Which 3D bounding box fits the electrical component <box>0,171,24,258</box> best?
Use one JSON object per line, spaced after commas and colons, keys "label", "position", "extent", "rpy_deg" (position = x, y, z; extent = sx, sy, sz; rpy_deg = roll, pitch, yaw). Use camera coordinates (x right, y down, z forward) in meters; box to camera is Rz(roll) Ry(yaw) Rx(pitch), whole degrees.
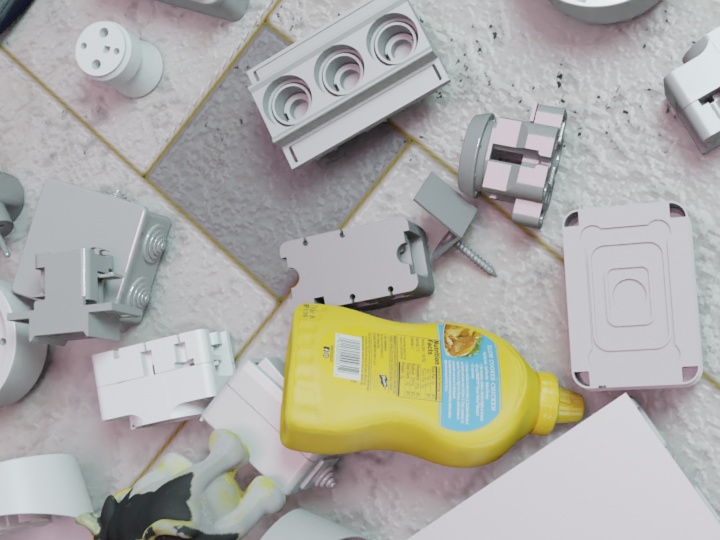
{"label": "electrical component", "position": [-0.286, -0.044, 0.809], "extent": [0.043, 0.077, 0.079], "rpy_deg": [-32, 76, 11]}

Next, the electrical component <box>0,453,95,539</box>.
{"label": "electrical component", "position": [-0.240, 0.169, 0.765], "extent": [0.099, 0.099, 0.064], "rpy_deg": [-21, 72, 14]}

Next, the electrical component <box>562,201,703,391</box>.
{"label": "electrical component", "position": [0.170, 0.018, 0.671], "extent": [0.078, 0.057, 0.113], "rpy_deg": [-5, 83, 17]}

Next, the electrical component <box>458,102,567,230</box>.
{"label": "electrical component", "position": [0.098, -0.071, 0.703], "extent": [0.057, 0.058, 0.078], "rpy_deg": [13, 88, 15]}

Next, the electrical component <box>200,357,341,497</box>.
{"label": "electrical component", "position": [-0.047, 0.106, 0.727], "extent": [0.096, 0.062, 0.061], "rpy_deg": [40, 97, 17]}

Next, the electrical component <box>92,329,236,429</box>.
{"label": "electrical component", "position": [-0.137, 0.079, 0.764], "extent": [0.089, 0.050, 0.055], "rpy_deg": [-14, 80, 16]}

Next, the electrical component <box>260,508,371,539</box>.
{"label": "electrical component", "position": [-0.037, 0.207, 0.698], "extent": [0.064, 0.099, 0.099], "rpy_deg": [25, 92, 24]}

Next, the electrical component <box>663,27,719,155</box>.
{"label": "electrical component", "position": [0.239, -0.122, 0.668], "extent": [0.089, 0.050, 0.055], "rpy_deg": [-30, 77, 12]}

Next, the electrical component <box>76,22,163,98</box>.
{"label": "electrical component", "position": [-0.179, -0.156, 0.799], "extent": [0.045, 0.055, 0.045], "rpy_deg": [-2, 84, 17]}

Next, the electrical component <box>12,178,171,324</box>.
{"label": "electrical component", "position": [-0.196, -0.012, 0.792], "extent": [0.100, 0.048, 0.099], "rpy_deg": [17, 89, 18]}

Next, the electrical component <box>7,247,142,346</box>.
{"label": "electrical component", "position": [-0.196, 0.018, 0.741], "extent": [0.081, 0.042, 0.063], "rpy_deg": [-6, 79, 16]}

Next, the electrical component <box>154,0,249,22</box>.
{"label": "electrical component", "position": [-0.134, -0.238, 0.792], "extent": [0.113, 0.057, 0.078], "rpy_deg": [19, 90, 18]}

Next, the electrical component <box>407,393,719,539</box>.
{"label": "electrical component", "position": [0.121, 0.172, 0.669], "extent": [0.186, 0.060, 0.105], "rpy_deg": [-36, 75, 11]}

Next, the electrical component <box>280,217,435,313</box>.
{"label": "electrical component", "position": [0.000, 0.000, 0.726], "extent": [0.089, 0.056, 0.050], "rpy_deg": [-12, 81, 16]}

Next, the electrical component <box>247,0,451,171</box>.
{"label": "electrical component", "position": [-0.006, -0.129, 0.738], "extent": [0.121, 0.063, 0.078], "rpy_deg": [-28, 77, 13]}

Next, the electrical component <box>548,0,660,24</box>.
{"label": "electrical component", "position": [0.159, -0.213, 0.697], "extent": [0.108, 0.060, 0.108], "rpy_deg": [-2, 84, 17]}

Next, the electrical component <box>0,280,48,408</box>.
{"label": "electrical component", "position": [-0.287, 0.055, 0.807], "extent": [0.108, 0.060, 0.108], "rpy_deg": [-2, 84, 17]}
